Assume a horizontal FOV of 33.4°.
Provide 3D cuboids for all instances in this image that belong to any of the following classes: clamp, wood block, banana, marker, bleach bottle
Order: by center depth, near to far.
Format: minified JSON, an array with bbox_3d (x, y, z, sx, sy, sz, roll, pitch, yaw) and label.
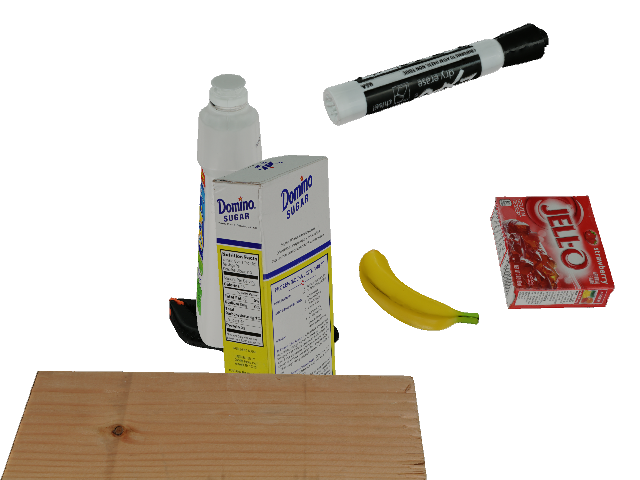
[{"bbox_3d":[0.060,-0.084,0.530,0.121,0.020,0.020,-20,5,-15],"label":"marker"},{"bbox_3d":[-0.052,0.131,0.570,0.206,0.090,0.091,1,33,-1],"label":"wood block"},{"bbox_3d":[-0.079,-0.030,0.936,0.068,0.251,0.102,-1,35,-5],"label":"bleach bottle"},{"bbox_3d":[0.087,0.057,1.178,0.069,0.037,0.198,3,20,-35],"label":"banana"},{"bbox_3d":[-0.105,0.113,1.263,0.210,0.036,0.164,14,23,26],"label":"clamp"}]

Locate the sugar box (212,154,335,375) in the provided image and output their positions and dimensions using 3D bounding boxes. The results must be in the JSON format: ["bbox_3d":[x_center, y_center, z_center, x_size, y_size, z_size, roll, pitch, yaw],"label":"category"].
[{"bbox_3d":[-0.030,0.034,0.746,0.048,0.176,0.093,4,16,29],"label":"sugar box"}]

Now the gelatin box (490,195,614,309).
[{"bbox_3d":[0.169,0.007,0.788,0.073,0.089,0.030,-1,-38,-4],"label":"gelatin box"}]
